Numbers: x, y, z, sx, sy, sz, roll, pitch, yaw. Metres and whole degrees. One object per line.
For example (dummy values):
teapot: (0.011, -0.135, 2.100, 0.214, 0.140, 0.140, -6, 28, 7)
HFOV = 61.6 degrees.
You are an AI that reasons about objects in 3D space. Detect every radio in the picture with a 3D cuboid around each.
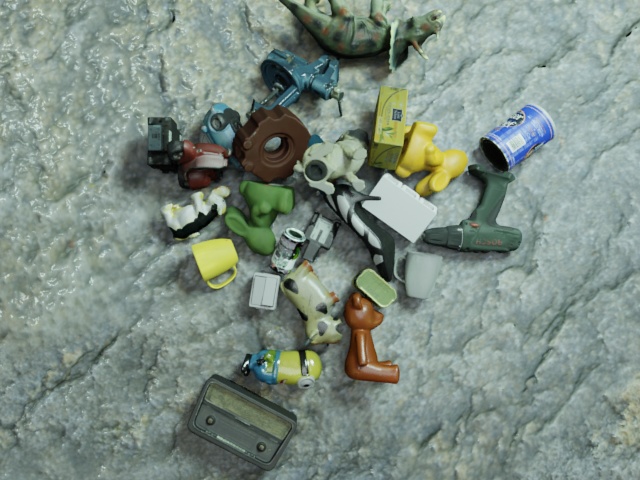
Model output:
radio: (-0.179, 0.416, 1.230, 0.230, 0.073, 0.131, 27, 86, 2)

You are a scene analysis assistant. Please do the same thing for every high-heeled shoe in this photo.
high-heeled shoe: (0.090, -0.012, 1.252, 0.145, 0.086, 0.248, 1, 113, 28)

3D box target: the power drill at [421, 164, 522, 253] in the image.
power drill: (0.369, -0.071, 1.268, 0.232, 0.086, 0.207, 12, 82, -1)

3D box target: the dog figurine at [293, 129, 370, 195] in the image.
dog figurine: (0.031, -0.194, 1.233, 0.172, 0.191, 0.121, 10, 119, -5)

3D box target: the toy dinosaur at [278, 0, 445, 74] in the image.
toy dinosaur: (0.077, -0.490, 1.259, 0.405, 0.131, 0.192, -3, 81, -6)

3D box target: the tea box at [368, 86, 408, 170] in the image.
tea box: (0.157, -0.259, 1.243, 0.068, 0.098, 0.169, 8, 64, 0)

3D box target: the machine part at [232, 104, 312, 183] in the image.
machine part: (-0.104, -0.213, 1.211, 0.179, 0.179, 0.056, -34, 46, -3)

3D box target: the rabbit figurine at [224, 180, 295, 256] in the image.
rabbit figurine: (-0.141, -0.047, 1.246, 0.159, 0.121, 0.170, 8, 101, -7)

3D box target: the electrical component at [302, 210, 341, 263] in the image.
electrical component: (-0.003, -0.004, 1.275, 0.075, 0.048, 0.119, 21, 86, 2)

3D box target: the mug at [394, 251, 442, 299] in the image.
mug: (0.225, 0.082, 1.259, 0.110, 0.081, 0.107, 7, 91, 19)

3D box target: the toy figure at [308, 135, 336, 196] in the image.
toy figure: (0.001, -0.173, 1.284, 0.064, 0.058, 0.154, -20, 87, 8)

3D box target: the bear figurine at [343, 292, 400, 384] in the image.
bear figurine: (0.115, 0.220, 1.229, 0.132, 0.120, 0.195, 6, 81, -4)

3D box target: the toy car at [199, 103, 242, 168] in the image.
toy car: (-0.228, -0.237, 1.273, 0.103, 0.109, 0.161, -24, 103, 22)

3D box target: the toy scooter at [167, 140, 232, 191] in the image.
toy scooter: (-0.264, -0.172, 1.222, 0.135, 0.183, 0.075, -5, 69, -4)

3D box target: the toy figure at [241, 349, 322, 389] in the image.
toy figure: (-0.086, 0.291, 1.238, 0.180, 0.082, 0.089, 9, 88, 3)

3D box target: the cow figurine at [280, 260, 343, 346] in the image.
cow figurine: (-0.017, 0.159, 1.246, 0.127, 0.085, 0.195, -39, 84, -1)

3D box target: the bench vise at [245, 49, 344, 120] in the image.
bench vise: (-0.069, -0.346, 1.254, 0.224, 0.128, 0.240, 39, 68, 10)

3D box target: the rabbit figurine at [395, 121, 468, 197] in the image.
rabbit figurine: (0.269, -0.185, 1.261, 0.173, 0.122, 0.162, 13, 79, -18)

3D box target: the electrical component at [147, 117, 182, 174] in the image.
electrical component: (-0.362, -0.221, 1.246, 0.058, 0.134, 0.115, -3, 84, 0)

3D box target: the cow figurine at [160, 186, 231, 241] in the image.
cow figurine: (-0.281, -0.064, 1.268, 0.167, 0.068, 0.098, -22, 92, 1)
